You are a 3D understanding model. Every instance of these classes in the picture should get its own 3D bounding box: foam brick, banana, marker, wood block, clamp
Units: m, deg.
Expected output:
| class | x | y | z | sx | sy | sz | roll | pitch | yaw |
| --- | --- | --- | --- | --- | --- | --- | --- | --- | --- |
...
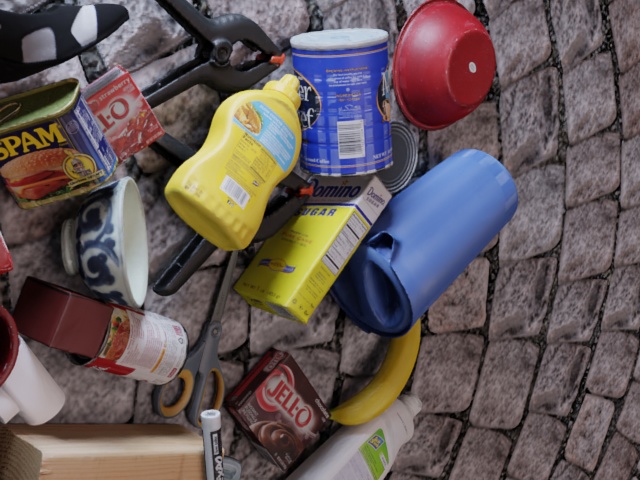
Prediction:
| class | x | y | z | sx | sy | sz | roll | pitch | yaw |
| --- | --- | --- | --- | --- | --- | --- | --- | --- | --- |
| foam brick | -0.235 | 0.070 | 0.969 | 0.052 | 0.078 | 0.051 | 25 | 82 | -44 |
| banana | 0.076 | 0.156 | 1.293 | 0.069 | 0.037 | 0.197 | 42 | 67 | -5 |
| marker | -0.104 | 0.226 | 1.049 | 0.020 | 0.020 | 0.121 | -15 | 110 | -39 |
| wood block | -0.206 | 0.233 | 1.032 | 0.205 | 0.090 | 0.091 | 10 | 93 | -44 |
| clamp | -0.095 | -0.029 | 1.098 | 0.209 | 0.036 | 0.164 | -3 | 99 | -42 |
| clamp | -0.112 | -0.175 | 1.046 | 0.171 | 0.039 | 0.120 | 10 | 105 | -40 |

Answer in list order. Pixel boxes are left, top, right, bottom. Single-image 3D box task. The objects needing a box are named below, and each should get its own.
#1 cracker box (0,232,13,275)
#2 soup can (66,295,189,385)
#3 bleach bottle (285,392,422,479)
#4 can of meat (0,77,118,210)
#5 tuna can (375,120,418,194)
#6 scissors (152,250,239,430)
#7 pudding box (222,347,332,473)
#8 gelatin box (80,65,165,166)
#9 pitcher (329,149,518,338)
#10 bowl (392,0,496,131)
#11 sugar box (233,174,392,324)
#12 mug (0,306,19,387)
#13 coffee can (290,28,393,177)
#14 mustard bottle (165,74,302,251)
| class | x | y | z | sx | sy | sz | roll | pitch | yaw |
| --- | --- | --- | --- | --- | --- | --- | --- | --- | --- |
| cracker box | -0.346 | -0.042 | 0.795 | 0.164 | 0.072 | 0.213 | -24 | 125 | -14 |
| soup can | -0.185 | 0.098 | 1.030 | 0.102 | 0.069 | 0.068 | 23 | 85 | -44 |
| bleach bottle | 0.039 | 0.278 | 1.291 | 0.250 | 0.068 | 0.102 | -39 | 122 | -31 |
| can of meat | -0.235 | -0.081 | 0.916 | 0.057 | 0.102 | 0.084 | -87 | 158 | -51 |
| tuna can | 0.073 | -0.098 | 1.240 | 0.085 | 0.034 | 0.086 | -13 | 110 | -40 |
| scissors | -0.129 | 0.104 | 1.119 | 0.096 | 0.016 | 0.202 | -5 | 104 | -42 |
| pudding box | -0.047 | 0.191 | 1.202 | 0.090 | 0.039 | 0.113 | -47 | 128 | -23 |
| gelatin box | -0.198 | -0.104 | 0.976 | 0.089 | 0.030 | 0.073 | -37 | 126 | -12 |
| pitcher | 0.123 | 0.002 | 1.261 | 0.242 | 0.149 | 0.145 | -39 | 110 | -32 |
| bowl | 0.161 | -0.208 | 1.277 | 0.161 | 0.055 | 0.162 | -14 | 110 | -40 |
| sugar box | -0.008 | 0.001 | 1.151 | 0.048 | 0.093 | 0.176 | 46 | 69 | -40 |
| mug | -0.317 | 0.095 | 0.897 | 0.093 | 0.082 | 0.117 | 15 | 91 | -44 |
| coffee can | 0.024 | -0.147 | 1.133 | 0.102 | 0.103 | 0.140 | -19 | 114 | -38 |
| mustard bottle | -0.070 | -0.090 | 1.053 | 0.096 | 0.058 | 0.191 | 43 | 61 | -26 |
